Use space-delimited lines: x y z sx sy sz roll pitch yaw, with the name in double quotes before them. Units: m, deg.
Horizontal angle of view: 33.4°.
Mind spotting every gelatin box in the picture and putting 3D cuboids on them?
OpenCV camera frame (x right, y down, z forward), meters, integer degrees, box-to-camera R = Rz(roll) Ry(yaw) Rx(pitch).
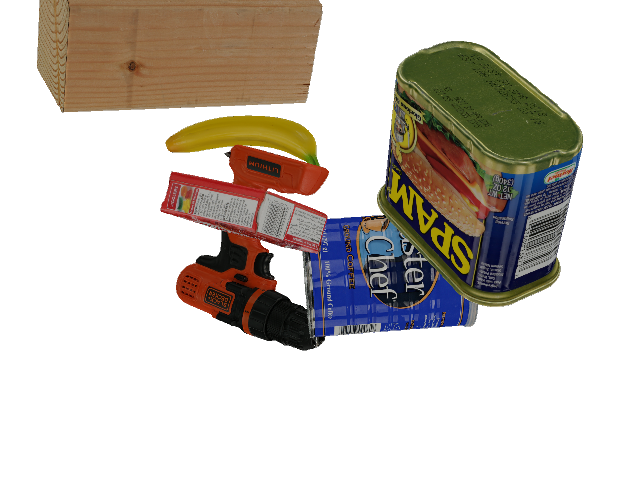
"gelatin box" -0.047 -0.017 0.690 0.073 0.030 0.089 13 -3 28

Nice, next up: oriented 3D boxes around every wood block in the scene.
"wood block" -0.114 -0.165 0.861 0.205 0.091 0.090 -6 35 -26

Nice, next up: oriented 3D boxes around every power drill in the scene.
"power drill" -0.054 0.005 1.099 0.185 0.188 0.057 19 5 29

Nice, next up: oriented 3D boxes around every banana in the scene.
"banana" -0.086 -0.124 1.287 0.198 0.037 0.069 8 40 15

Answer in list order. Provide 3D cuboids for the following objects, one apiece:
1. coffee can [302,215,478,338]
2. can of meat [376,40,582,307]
"coffee can" 0.057 0.028 0.917 0.140 0.103 0.103 -4 0 -2
"can of meat" 0.074 -0.034 0.506 0.057 0.084 0.102 -20 47 -23
